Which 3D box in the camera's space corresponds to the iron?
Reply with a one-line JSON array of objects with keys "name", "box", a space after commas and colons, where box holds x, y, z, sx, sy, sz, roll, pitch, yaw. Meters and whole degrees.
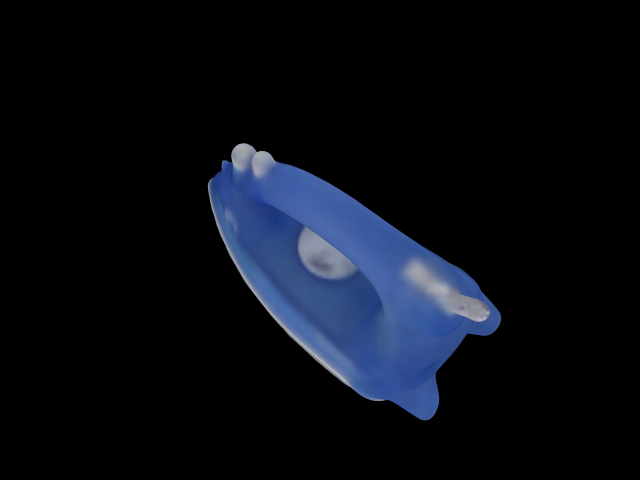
[{"name": "iron", "box": [0.004, 0.001, 0.400, 0.258, 0.141, 0.119, 37, 71, 15]}]
